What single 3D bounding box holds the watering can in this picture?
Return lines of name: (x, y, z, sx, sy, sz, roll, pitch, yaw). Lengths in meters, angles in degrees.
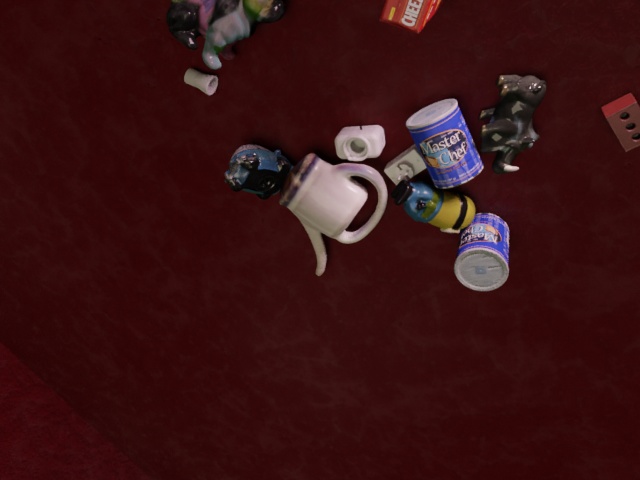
watering can: (0.004, -0.059, 1.166, 0.224, 0.106, 0.340, 34, 130, -5)
